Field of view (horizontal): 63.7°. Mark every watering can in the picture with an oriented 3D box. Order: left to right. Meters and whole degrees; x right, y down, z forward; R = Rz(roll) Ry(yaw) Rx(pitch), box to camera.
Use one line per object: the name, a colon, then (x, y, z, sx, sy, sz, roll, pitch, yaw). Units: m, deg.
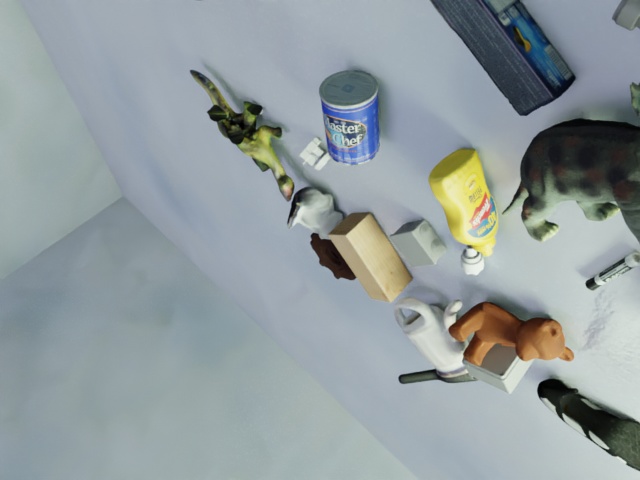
watering can: (0.287, 0.224, 1.210, 0.224, 0.105, 0.345, 49, 163, -3)

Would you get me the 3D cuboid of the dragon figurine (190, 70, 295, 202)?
dragon figurine: (-0.194, -0.262, 1.356, 0.415, 0.123, 0.238, 50, 167, 22)

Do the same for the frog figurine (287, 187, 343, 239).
frog figurine: (0.004, -0.066, 1.320, 0.159, 0.126, 0.134, 12, 134, -12)
